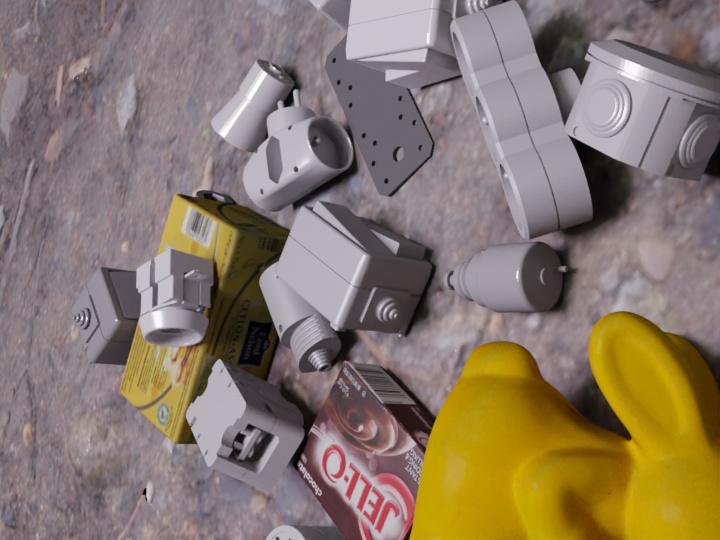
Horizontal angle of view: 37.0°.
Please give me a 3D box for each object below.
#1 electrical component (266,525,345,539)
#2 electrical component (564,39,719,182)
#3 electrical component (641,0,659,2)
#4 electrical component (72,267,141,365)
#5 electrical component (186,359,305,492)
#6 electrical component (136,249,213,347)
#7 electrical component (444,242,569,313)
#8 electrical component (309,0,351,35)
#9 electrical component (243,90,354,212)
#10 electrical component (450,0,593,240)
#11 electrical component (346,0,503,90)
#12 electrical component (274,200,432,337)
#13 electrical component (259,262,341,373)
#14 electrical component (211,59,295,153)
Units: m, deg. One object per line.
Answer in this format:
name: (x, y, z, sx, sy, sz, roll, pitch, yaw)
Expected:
electrical component: (-0.032, 0.197, 0.716, 0.055, 0.047, 0.055, -11, 76, 47)
electrical component: (0.147, -0.082, 0.542, 0.080, 0.080, 0.051, 39, 117, 44)
electrical component: (0.148, -0.170, 0.579, 0.040, 0.046, 0.040, -11, 76, 47)
electrical component: (-0.187, 0.037, 0.880, 0.061, 0.096, 0.061, -51, 50, 30)
electrical component: (-0.077, 0.108, 0.746, 0.050, 0.056, 0.089, -59, 25, 5)
electrical component: (-0.131, 0.022, 0.757, 0.066, 0.048, 0.055, -26, 58, 42)
electrical component: (0.082, 0.005, 0.628, 0.078, 0.040, 0.040, -3, 81, 48)
electrical component: (0.006, -0.201, 0.731, 0.076, 0.066, 0.047, -46, 50, 12)
electrical component: (-0.048, -0.093, 0.787, 0.077, 0.043, 0.079, -27, 63, 42)
electrical component: (0.107, -0.091, 0.608, 0.074, 0.052, 0.138, -18, 72, 3)
electrical component: (0.045, -0.153, 0.680, 0.096, 0.062, 0.061, 3, 86, 48)
electrical component: (0.000, 0.000, 0.704, 0.096, 0.062, 0.061, 38, 111, 45)
electrical component: (-0.038, 0.035, 0.754, 0.043, 0.043, 0.081, -46, 52, 33)
electrical component: (-0.080, -0.129, 0.833, 0.065, 0.044, 0.044, -54, 48, 21)
